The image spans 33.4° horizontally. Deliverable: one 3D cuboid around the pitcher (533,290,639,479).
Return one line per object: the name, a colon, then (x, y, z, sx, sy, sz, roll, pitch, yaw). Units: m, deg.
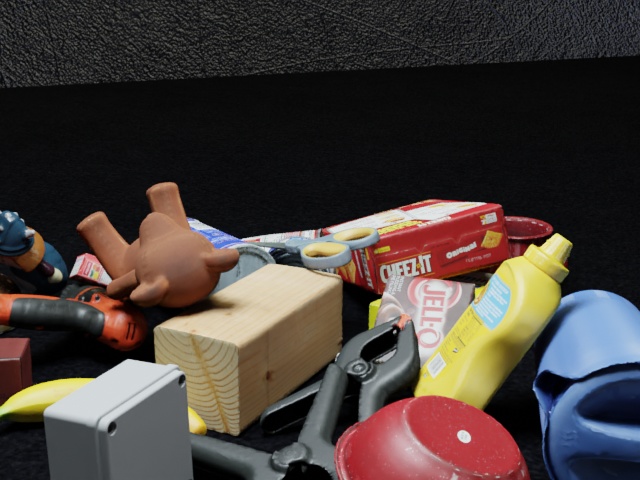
pitcher: (0.252, 0.131, 0.894, 0.145, 0.149, 0.242, -13, 12, 10)

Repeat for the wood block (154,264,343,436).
wood block: (-0.062, 0.098, 1.030, 0.090, 0.091, 0.205, 9, 19, 26)

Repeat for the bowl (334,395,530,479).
bowl: (0.095, 0.164, 0.789, 0.162, 0.055, 0.162, 17, 25, -8)

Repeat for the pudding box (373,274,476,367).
pudding box: (0.102, 0.090, 1.061, 0.090, 0.039, 0.113, 5, 53, 18)

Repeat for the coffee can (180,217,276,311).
coffee can: (-0.126, 0.039, 1.202, 0.102, 0.103, 0.141, -12, 21, -35)

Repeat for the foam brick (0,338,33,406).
foam brick: (-0.314, 0.126, 1.002, 0.078, 0.053, 0.051, -1, 17, -6)

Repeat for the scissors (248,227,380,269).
scissors: (-0.008, 0.001, 1.163, 0.096, 0.016, 0.202, -22, 17, -21)

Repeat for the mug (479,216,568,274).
mug: (0.243, 0.024, 1.289, 0.117, 0.081, 0.093, 11, 20, 33)

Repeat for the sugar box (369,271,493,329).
sugar box: (0.140, 0.074, 1.188, 0.093, 0.048, 0.175, 11, 21, 34)

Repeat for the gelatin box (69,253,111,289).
gelatin box: (-0.245, 0.044, 1.221, 0.073, 0.030, 0.089, 24, -12, -16)

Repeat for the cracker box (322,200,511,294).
cracker box: (0.105, 0.006, 1.263, 0.164, 0.072, 0.214, -15, 7, -13)

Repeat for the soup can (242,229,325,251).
soup can: (-0.044, 0.026, 1.281, 0.102, 0.068, 0.068, -7, 16, 8)

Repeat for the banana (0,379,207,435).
banana: (-0.194, 0.153, 0.951, 0.198, 0.037, 0.069, 0, 35, 5)

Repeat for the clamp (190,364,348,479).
clamp: (-0.031, 0.180, 0.829, 0.164, 0.036, 0.210, -18, 29, -7)

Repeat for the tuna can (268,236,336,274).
tuna can: (-0.026, 0.041, 1.226, 0.086, 0.086, 0.033, 3, 19, 8)

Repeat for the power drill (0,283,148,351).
power drill: (-0.292, 0.068, 1.111, 0.187, 0.057, 0.185, 8, 2, -33)

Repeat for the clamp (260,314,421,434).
clamp: (0.042, 0.132, 0.941, 0.120, 0.039, 0.171, 26, 55, 38)

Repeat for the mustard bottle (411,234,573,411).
mustard bottle: (0.158, 0.076, 0.943, 0.058, 0.192, 0.096, 33, 9, -10)
